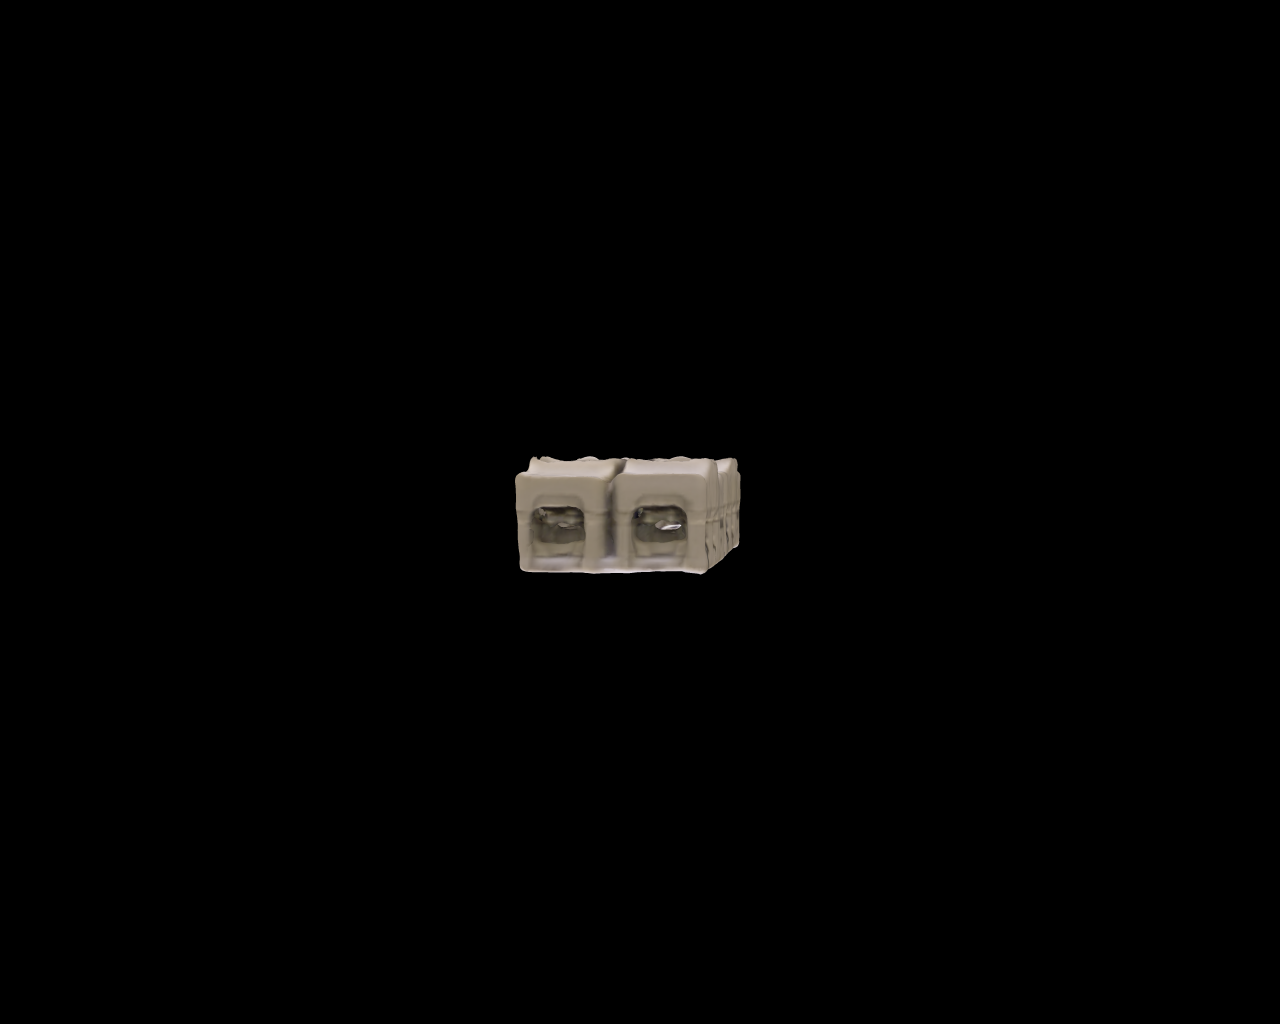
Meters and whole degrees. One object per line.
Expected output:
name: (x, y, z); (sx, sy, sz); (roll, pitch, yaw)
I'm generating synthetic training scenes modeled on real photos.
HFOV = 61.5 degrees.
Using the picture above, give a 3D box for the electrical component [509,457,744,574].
electrical component: (0.001, -0.003, 0.650); (0.105, 0.060, 0.186); (1, 3, 11)
